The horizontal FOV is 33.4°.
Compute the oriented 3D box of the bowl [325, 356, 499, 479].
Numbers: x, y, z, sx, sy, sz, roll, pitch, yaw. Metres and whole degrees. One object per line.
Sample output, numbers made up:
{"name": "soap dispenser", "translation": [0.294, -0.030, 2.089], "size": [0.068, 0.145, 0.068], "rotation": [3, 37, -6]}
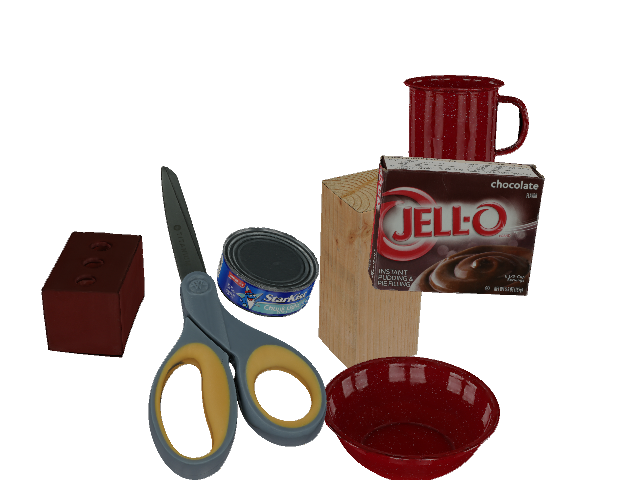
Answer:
{"name": "bowl", "translation": [0.081, 0.170, 0.975], "size": [0.162, 0.055, 0.162], "rotation": [0, 27, 0]}

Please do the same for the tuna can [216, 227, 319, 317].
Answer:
{"name": "tuna can", "translation": [-0.047, 0.028, 0.927], "size": [0.086, 0.034, 0.086], "rotation": [13, 34, -9]}

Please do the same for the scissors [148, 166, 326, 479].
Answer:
{"name": "scissors", "translation": [-0.045, 0.035, 0.562], "size": [0.096, 0.201, 0.016], "rotation": [4, -42, -5]}

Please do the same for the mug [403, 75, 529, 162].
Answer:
{"name": "mug", "translation": [0.136, -0.109, 1.001], "size": [0.117, 0.081, 0.093], "rotation": [3, 16, 11]}

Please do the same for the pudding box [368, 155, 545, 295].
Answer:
{"name": "pudding box", "translation": [0.094, -0.011, 0.749], "size": [0.113, 0.090, 0.039], "rotation": [2, 24, -5]}

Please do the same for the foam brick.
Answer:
{"name": "foam brick", "translation": [-0.155, 0.036, 0.735], "size": [0.053, 0.051, 0.078], "rotation": [4, 31, 1]}

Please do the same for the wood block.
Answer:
{"name": "wood block", "translation": [0.057, 0.033, 1.211], "size": [0.090, 0.206, 0.090], "rotation": [-13, 31, -24]}
